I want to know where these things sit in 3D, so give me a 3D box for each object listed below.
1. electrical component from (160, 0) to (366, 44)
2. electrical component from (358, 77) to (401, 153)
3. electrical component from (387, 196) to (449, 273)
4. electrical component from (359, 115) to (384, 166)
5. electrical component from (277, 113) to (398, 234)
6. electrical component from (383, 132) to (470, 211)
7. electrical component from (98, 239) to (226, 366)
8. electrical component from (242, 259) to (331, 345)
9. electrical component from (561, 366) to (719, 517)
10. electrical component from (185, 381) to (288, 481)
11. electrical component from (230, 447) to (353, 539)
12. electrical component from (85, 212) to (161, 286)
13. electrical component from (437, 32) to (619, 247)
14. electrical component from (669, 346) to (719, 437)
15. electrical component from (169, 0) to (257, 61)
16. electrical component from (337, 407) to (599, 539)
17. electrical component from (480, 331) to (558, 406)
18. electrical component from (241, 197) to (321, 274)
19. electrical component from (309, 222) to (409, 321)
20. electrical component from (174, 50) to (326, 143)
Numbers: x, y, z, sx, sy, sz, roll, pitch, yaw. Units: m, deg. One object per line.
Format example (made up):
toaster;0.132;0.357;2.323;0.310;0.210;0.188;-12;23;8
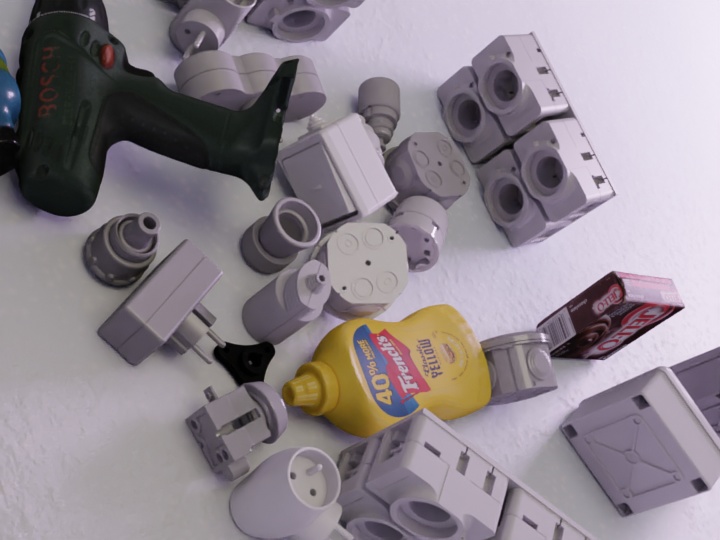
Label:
electrical component;-0.083;-0.268;0.956;0.186;0.105;0.060;6;62;-37
electrical component;0.018;-0.145;1.013;0.040;0.040;0.078;20;54;-30
electrical component;0.050;-0.033;0.963;0.055;0.055;0.047;41;42;-13
electrical component;-0.003;-0.113;0.975;0.048;0.048;0.062;22;46;-28
electrical component;-0.025;-0.086;0.914;0.061;0.062;0.096;-36;102;-46
electrical component;0.059;-0.087;1.004;0.080;0.051;0.080;20;54;-30
electrical component;-0.130;0.036;0.777;0.076;0.047;0.083;45;45;-10
electrical component;-0.051;0.023;0.825;0.043;0.081;0.043;20;54;-30
electrical component;0.261;0.158;0.984;0.056;0.109;0.108;-35;89;-43
electrical component;-0.086;0.110;0.771;0.055;0.048;0.066;-25;82;-38
electrical component;-0.040;0.167;0.752;0.079;0.077;0.043;42;45;-13
electrical component;-0.165;-0.020;0.771;0.048;0.062;0.048;20;54;-31
electrical component;0.161;-0.129;1.075;0.060;0.105;0.186;-14;75;-43
electrical component;0.359;0.136;1.079;0.109;0.109;0.056;31;52;-22
electrical component;-0.129;-0.205;0.900;0.043;0.077;0.079;35;47;-19
electrical component;0.077;0.196;0.810;0.186;0.105;0.060;38;47;-16
electrical component;0.131;0.086;0.941;0.080;0.080;0.051;1;70;-39
electrical component;-0.064;-0.026;0.862;0.045;0.055;0.045;20;54;-30
electrical component;0.000;0.000;0.888;0.080;0.051;0.080;4;76;-15
electrical component;-0.086;-0.140;0.914;0.138;0.052;0.073;-6;69;-42
